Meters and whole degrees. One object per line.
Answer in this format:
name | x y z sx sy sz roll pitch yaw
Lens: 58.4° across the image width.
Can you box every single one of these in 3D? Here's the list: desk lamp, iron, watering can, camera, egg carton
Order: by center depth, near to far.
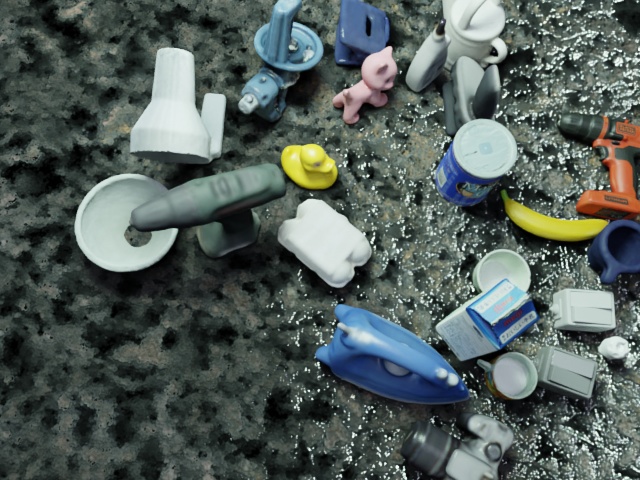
camera | 0.203 0.319 0.868 0.136 0.101 0.143 29 75 6
iron | 0.128 0.186 0.881 0.258 0.141 0.119 23 74 4
desk lamp | -0.228 -0.198 0.938 0.118 0.213 0.203 3 74 -1
egg carton | 0.009 0.003 0.965 0.150 0.069 0.107 39 76 8
watering can | 0.272 -0.396 1.026 0.172 0.194 0.101 31 75 7

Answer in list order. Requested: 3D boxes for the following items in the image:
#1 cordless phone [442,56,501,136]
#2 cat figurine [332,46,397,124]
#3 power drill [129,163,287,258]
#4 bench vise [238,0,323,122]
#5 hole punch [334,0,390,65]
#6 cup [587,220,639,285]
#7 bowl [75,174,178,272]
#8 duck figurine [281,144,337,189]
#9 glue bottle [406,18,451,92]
cordless phone | 0.279 -0.269 0.995 0.094 0.185 0.147 -5 74 -4
cat figurine | 0.087 -0.284 1.026 0.128 0.118 0.067 -35 78 -11
power drill | -0.162 -0.040 0.898 0.230 0.208 0.075 -24 76 -9
bench vise | -0.062 -0.310 0.974 0.121 0.220 0.207 13 74 2
hole punch | 0.080 -0.391 1.070 0.101 0.091 0.109 3 74 -1
cup | 0.490 0.033 0.965 0.091 0.095 0.118 32 75 7
bowl | -0.312 -0.021 0.956 0.167 0.075 0.167 1 74 -2
duck figurine | -0.018 -0.139 0.996 0.104 0.086 0.077 26 75 5
glue bottle | 0.200 -0.335 1.016 0.078 0.173 0.037 -40 79 -12
